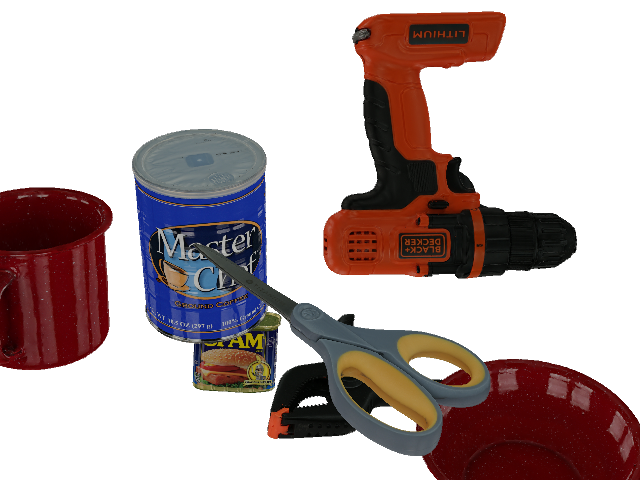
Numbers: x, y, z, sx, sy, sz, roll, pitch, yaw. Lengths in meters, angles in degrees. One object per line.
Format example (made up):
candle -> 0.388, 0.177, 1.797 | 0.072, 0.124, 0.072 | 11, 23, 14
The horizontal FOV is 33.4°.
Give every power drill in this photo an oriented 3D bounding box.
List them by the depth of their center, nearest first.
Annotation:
power drill -> 0.093, -0.066, 0.758 | 0.184, 0.188, 0.057 | -1, 4, -8

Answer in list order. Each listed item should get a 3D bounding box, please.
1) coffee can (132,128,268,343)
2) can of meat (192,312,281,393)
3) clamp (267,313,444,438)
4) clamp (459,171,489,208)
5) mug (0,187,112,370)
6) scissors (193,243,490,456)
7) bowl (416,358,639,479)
coffee can -> -0.093, -0.004, 0.852 | 0.103, 0.140, 0.103 | 1, 32, -1
can of meat -> -0.099, 0.129, 1.242 | 0.102, 0.084, 0.057 | 4, 13, 0
clamp -> 0.034, 0.147, 1.045 | 0.165, 0.036, 0.209 | 25, 31, 28
clamp -> 0.119, -0.028, 0.971 | 0.120, 0.039, 0.171 | -2, 33, 0
mug -> -0.170, 0.028, 0.624 | 0.093, 0.081, 0.117 | 5, 26, 6
scissors -> 0.014, 0.045, 0.587 | 0.096, 0.016, 0.202 | -10, 36, -29
bowl -> 0.149, 0.158, 0.772 | 0.162, 0.055, 0.162 | -1, 35, 0
